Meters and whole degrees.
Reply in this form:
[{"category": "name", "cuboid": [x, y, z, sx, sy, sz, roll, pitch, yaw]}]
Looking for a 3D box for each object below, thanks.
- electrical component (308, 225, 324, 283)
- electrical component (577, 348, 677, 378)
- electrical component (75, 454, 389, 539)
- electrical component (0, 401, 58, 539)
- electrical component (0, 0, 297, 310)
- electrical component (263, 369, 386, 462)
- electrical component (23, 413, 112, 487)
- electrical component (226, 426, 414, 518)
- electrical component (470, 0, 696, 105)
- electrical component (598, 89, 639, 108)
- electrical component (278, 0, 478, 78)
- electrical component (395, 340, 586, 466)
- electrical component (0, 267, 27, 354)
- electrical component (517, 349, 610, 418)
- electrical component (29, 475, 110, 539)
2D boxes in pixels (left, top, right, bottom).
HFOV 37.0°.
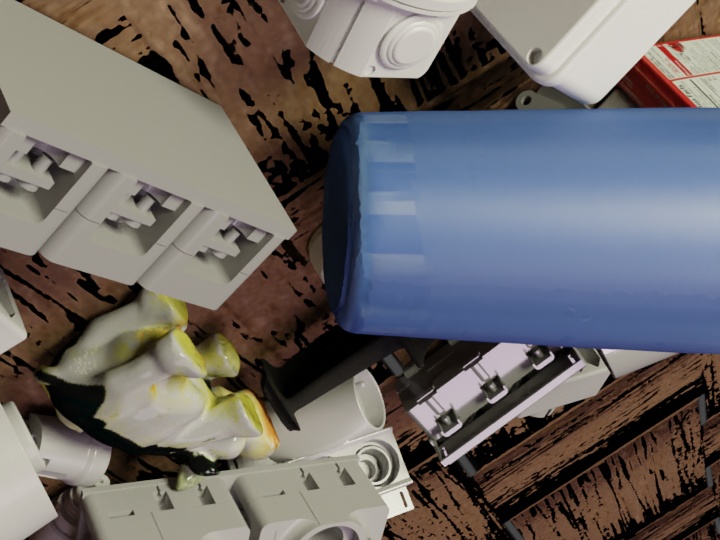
[{"category": "electrical component", "cuboid": [0.000, 0.000, 0.621, 0.045, 0.055, 0.045, -22, 145, -16]}, {"category": "electrical component", "cuboid": [0.168, 0.024, 0.748, 0.060, 0.108, 0.108, -29, 147, 7]}, {"category": "electrical component", "cuboid": [-0.082, 0.187, 0.680, 0.186, 0.060, 0.105, -2, 120, -29]}, {"category": "electrical component", "cuboid": [-0.200, 0.098, 0.551, 0.064, 0.099, 0.099, -27, 147, -20]}, {"category": "electrical component", "cuboid": [-0.111, -0.044, 0.442, 0.062, 0.089, 0.150, -45, 145, 18]}, {"category": "electrical component", "cuboid": [-0.021, 0.094, 0.729, 0.077, 0.043, 0.079, -21, 180, 20]}, {"category": "electrical component", "cuboid": [-0.175, 0.104, 0.627, 0.046, 0.040, 0.040, 21, 120, -45]}, {"category": "electrical component", "cuboid": [-0.032, 0.160, 0.791, 0.121, 0.078, 0.063, -15, 165, -25]}, {"category": "electrical component", "cuboid": [0.112, -0.145, 0.507, 0.113, 0.078, 0.057, -47, 147, 21]}, {"category": "electrical component", "cuboid": [0.140, -0.066, 0.656, 0.076, 0.047, 0.083, 12, 128, -47]}, {"category": "electrical component", "cuboid": [0.008, -0.122, 0.451, 0.080, 0.080, 0.051, -5, 143, -35]}, {"category": "electrical component", "cuboid": [0.091, 0.074, 0.778, 0.121, 0.078, 0.063, -38, 117, 8]}, {"category": "electrical component", "cuboid": [-0.205, 0.020, 0.486, 0.077, 0.047, 0.065, -31, 147, -2]}, {"category": "electrical component", "cuboid": [0.147, 0.093, 0.869, 0.083, 0.047, 0.075, -11, 141, -29]}, {"category": "electrical component", "cuboid": [-0.182, 0.159, 0.691, 0.040, 0.040, 0.078, 6, 131, -43]}]
